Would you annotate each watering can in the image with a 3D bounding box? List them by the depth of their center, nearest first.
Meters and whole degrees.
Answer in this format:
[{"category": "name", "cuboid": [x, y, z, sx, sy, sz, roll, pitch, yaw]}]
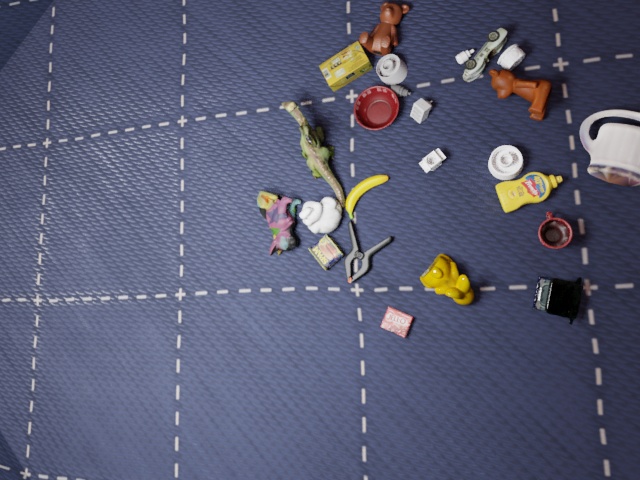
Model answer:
[{"category": "watering can", "cuboid": [0.941, -0.261, 1.513, 0.349, 0.103, 0.224, 19, 90, 20]}]

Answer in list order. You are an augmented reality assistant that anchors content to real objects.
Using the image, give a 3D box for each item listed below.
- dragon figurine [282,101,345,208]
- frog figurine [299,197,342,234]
[{"category": "dragon figurine", "cuboid": [-0.021, -0.312, 1.777, 0.122, 0.241, 0.415, -31, 72, 8]}, {"category": "frog figurine", "cuboid": [0.005, -0.089, 1.772, 0.124, 0.159, 0.137, 43, 97, 16]}]
